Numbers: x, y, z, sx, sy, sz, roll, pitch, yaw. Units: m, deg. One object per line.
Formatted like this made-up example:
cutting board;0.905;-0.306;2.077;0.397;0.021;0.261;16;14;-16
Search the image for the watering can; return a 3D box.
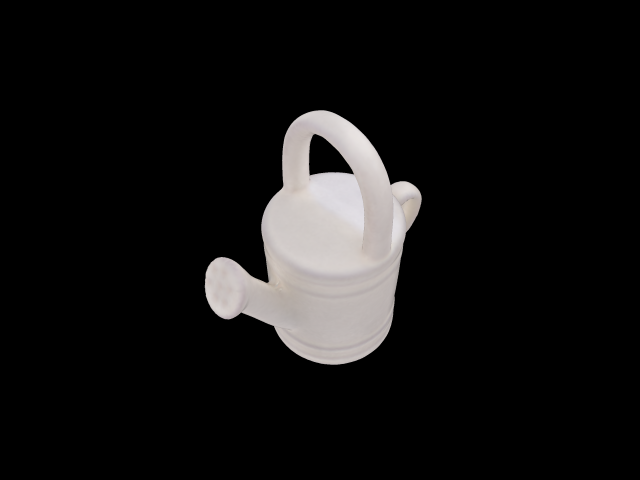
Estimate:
watering can;0.005;0.003;0.399;0.100;0.194;0.173;23;53;19
